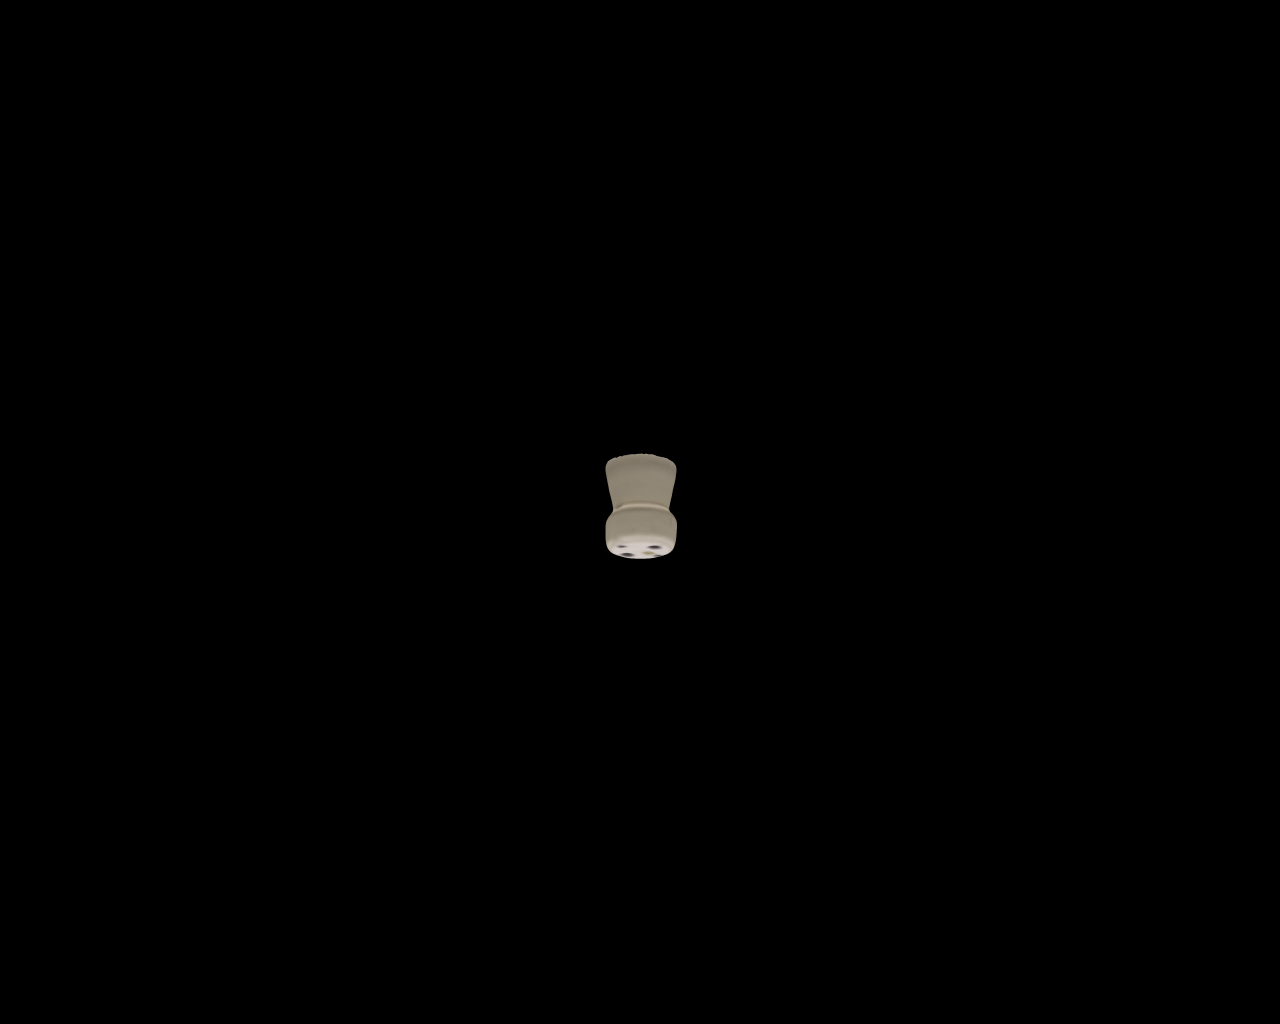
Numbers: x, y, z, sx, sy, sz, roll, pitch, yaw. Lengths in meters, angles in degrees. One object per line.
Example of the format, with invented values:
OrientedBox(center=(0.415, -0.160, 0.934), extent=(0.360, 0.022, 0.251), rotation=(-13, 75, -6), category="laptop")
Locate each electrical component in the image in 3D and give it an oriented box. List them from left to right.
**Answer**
OrientedBox(center=(0.001, -0.003, 0.650), extent=(0.045, 0.055, 0.044), rotation=(0, -19, 0), category="electrical component")
